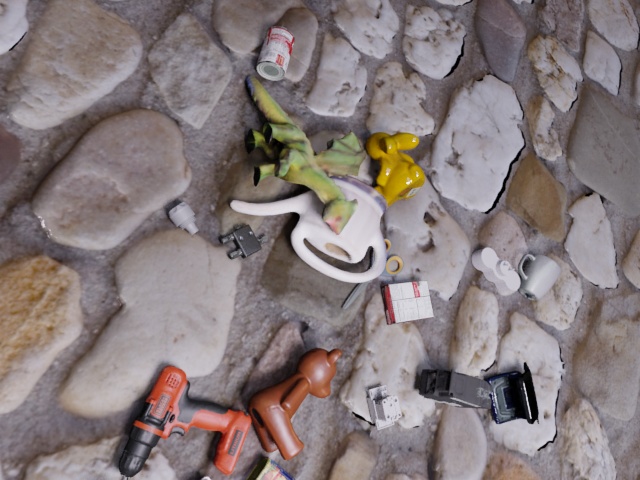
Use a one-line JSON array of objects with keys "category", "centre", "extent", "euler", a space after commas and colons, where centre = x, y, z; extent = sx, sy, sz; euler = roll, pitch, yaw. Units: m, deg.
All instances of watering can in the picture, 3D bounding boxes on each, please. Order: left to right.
[{"category": "watering can", "centre": [0.003, -0.055, 1.099], "extent": [0.347, 0.102, 0.228], "euler": [32, 63, -4]}]

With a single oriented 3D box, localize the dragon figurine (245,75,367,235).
[{"category": "dragon figurine", "centre": [-0.020, -0.197, 1.094], "extent": [0.243, 0.119, 0.419], "euler": [3, 58, -24]}]
